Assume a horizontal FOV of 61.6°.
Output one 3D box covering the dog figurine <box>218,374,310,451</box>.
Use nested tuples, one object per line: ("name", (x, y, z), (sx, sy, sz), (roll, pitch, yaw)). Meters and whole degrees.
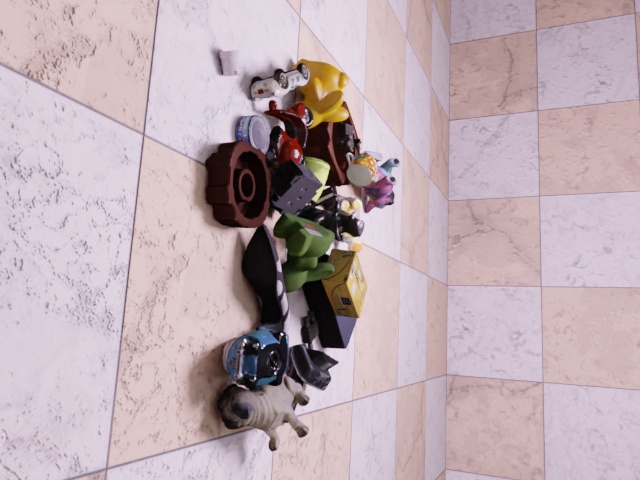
("dog figurine", (-0.121, 0.311, 1.079), (0.190, 0.121, 0.172), (46, 12, -34))

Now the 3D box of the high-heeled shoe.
("high-heeled shoe", (-0.097, 0.091, 1.149), (0.145, 0.086, 0.248), (0, 94, -68))

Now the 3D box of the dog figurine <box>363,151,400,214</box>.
("dog figurine", (0.165, -0.175, 1.733), (0.219, 0.192, 0.108), (116, -15, -60))

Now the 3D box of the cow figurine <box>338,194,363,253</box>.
("cow figurine", (0.077, -0.045, 1.551), (0.068, 0.098, 0.167), (-15, 110, -21))

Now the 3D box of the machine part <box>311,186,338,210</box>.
("machine part", (0.017, -0.110, 1.432), (0.039, 0.084, 0.138), (61, 10, 14))

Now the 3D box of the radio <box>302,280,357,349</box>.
("radio", (0.032, 0.169, 1.441), (0.131, 0.073, 0.229), (-61, 143, -50))

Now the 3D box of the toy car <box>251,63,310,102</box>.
("toy car", (-0.086, -0.352, 1.201), (0.202, 0.074, 0.056), (-48, 128, -57))

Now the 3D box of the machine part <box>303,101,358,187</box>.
("machine part", (0.029, -0.258, 1.440), (0.200, 0.087, 0.201), (64, 36, -43))

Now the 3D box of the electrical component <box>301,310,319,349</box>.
("electrical component", (-0.024, 0.231, 1.371), (0.063, 0.021, 0.093), (-39, 123, -62))

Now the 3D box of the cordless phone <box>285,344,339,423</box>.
("cordless phone", (-0.036, 0.354, 1.294), (0.146, 0.089, 0.184), (48, 57, -56))

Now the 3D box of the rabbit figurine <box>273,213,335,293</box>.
("rabbit figurine", (-0.049, 0.041, 1.206), (0.159, 0.121, 0.170), (9, 115, -47))

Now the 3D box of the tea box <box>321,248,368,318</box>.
("tea box", (0.063, 0.108, 1.319), (0.169, 0.068, 0.098), (71, 32, -49))

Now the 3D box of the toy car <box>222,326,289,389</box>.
("toy car", (-0.133, 0.225, 1.028), (0.161, 0.103, 0.109), (3, 90, -60))

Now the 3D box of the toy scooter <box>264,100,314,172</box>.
("toy scooter", (-0.081, -0.236, 1.198), (0.135, 0.075, 0.184), (29, 71, -53))

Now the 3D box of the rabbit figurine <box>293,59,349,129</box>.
("rabbit figurine", (-0.006, -0.338, 1.320), (0.173, 0.163, 0.121), (-60, 158, -20))

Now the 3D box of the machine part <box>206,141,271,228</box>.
("machine part", (-0.157, -0.106, 1.053), (0.179, 0.056, 0.179), (0, 90, -67))

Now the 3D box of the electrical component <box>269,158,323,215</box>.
("electrical component", (-0.061, -0.111, 1.189), (0.058, 0.115, 0.134), (53, 15, 23))

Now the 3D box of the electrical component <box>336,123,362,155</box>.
("electrical component", (0.075, -0.260, 1.383), (0.102, 0.045, 0.078), (8, 83, -66))

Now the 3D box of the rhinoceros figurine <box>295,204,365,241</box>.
("rhinoceros figurine", (0.017, -0.039, 1.285), (0.112, 0.191, 0.073), (-39, 129, -38))

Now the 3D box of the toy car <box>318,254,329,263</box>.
("toy car", (-0.003, -0.004, 1.348), (0.053, 0.089, 0.202), (68, 33, -46))
